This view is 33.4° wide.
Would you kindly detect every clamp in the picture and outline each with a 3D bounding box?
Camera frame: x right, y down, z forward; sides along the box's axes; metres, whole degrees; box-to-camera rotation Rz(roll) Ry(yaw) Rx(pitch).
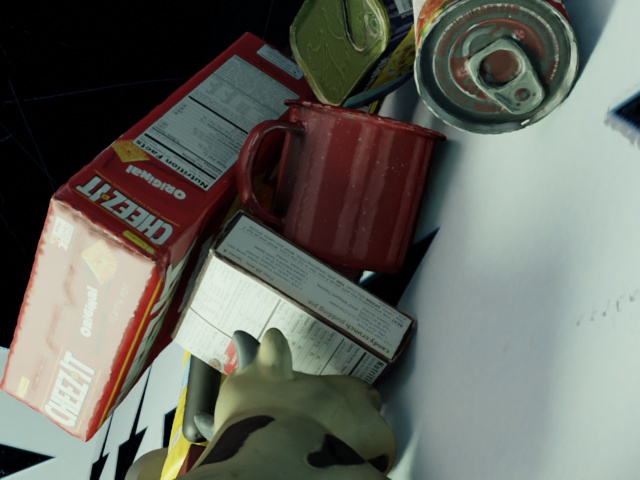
[{"bbox_3d":[-0.083,0.043,0.838,0.164,0.036,0.210,-103,26,-50],"label":"clamp"}]

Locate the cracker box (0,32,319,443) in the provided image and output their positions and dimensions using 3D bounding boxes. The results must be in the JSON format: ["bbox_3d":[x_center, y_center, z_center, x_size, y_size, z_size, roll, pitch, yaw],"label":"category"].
[{"bbox_3d":[-0.088,-0.006,0.639,0.213,0.072,0.164,-53,-7,-49],"label":"cracker box"}]

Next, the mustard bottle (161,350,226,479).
[{"bbox_3d":[-0.096,0.138,0.938,0.191,0.058,0.096,-87,20,-49],"label":"mustard bottle"}]

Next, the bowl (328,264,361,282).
[{"bbox_3d":[-0.005,0.001,0.723,0.162,0.055,0.162,-163,90,-78],"label":"bowl"}]

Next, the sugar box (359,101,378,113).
[{"bbox_3d":[0.030,-0.144,0.793,0.093,0.048,0.176,-90,17,-55],"label":"sugar box"}]

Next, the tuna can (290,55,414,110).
[{"bbox_3d":[0.022,-0.116,0.702,0.086,0.086,0.033,-99,-16,-64],"label":"tuna can"}]

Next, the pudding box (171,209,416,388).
[{"bbox_3d":[-0.017,0.048,0.576,0.039,0.113,0.090,-58,-1,-44],"label":"pudding box"}]

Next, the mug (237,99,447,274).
[{"bbox_3d":[0.007,-0.030,0.588,0.093,0.117,0.081,17,95,55],"label":"mug"}]

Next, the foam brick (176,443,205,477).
[{"bbox_3d":[-0.089,0.206,0.829,0.051,0.053,0.078,-86,16,-47],"label":"foam brick"}]

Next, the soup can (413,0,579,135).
[{"bbox_3d":[0.075,-0.103,0.481,0.102,0.068,0.069,-87,18,-51],"label":"soup can"}]

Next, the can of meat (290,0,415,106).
[{"bbox_3d":[0.041,-0.127,0.598,0.057,0.083,0.102,61,155,8],"label":"can of meat"}]
